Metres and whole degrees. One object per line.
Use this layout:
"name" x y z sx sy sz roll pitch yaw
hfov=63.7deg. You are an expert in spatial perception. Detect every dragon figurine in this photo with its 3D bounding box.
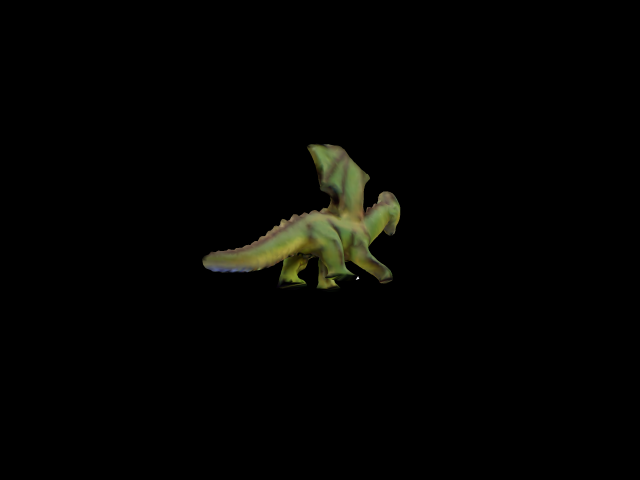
"dragon figurine" 0.003 -0.043 0.850 0.408 0.246 0.121 13 -20 -40
